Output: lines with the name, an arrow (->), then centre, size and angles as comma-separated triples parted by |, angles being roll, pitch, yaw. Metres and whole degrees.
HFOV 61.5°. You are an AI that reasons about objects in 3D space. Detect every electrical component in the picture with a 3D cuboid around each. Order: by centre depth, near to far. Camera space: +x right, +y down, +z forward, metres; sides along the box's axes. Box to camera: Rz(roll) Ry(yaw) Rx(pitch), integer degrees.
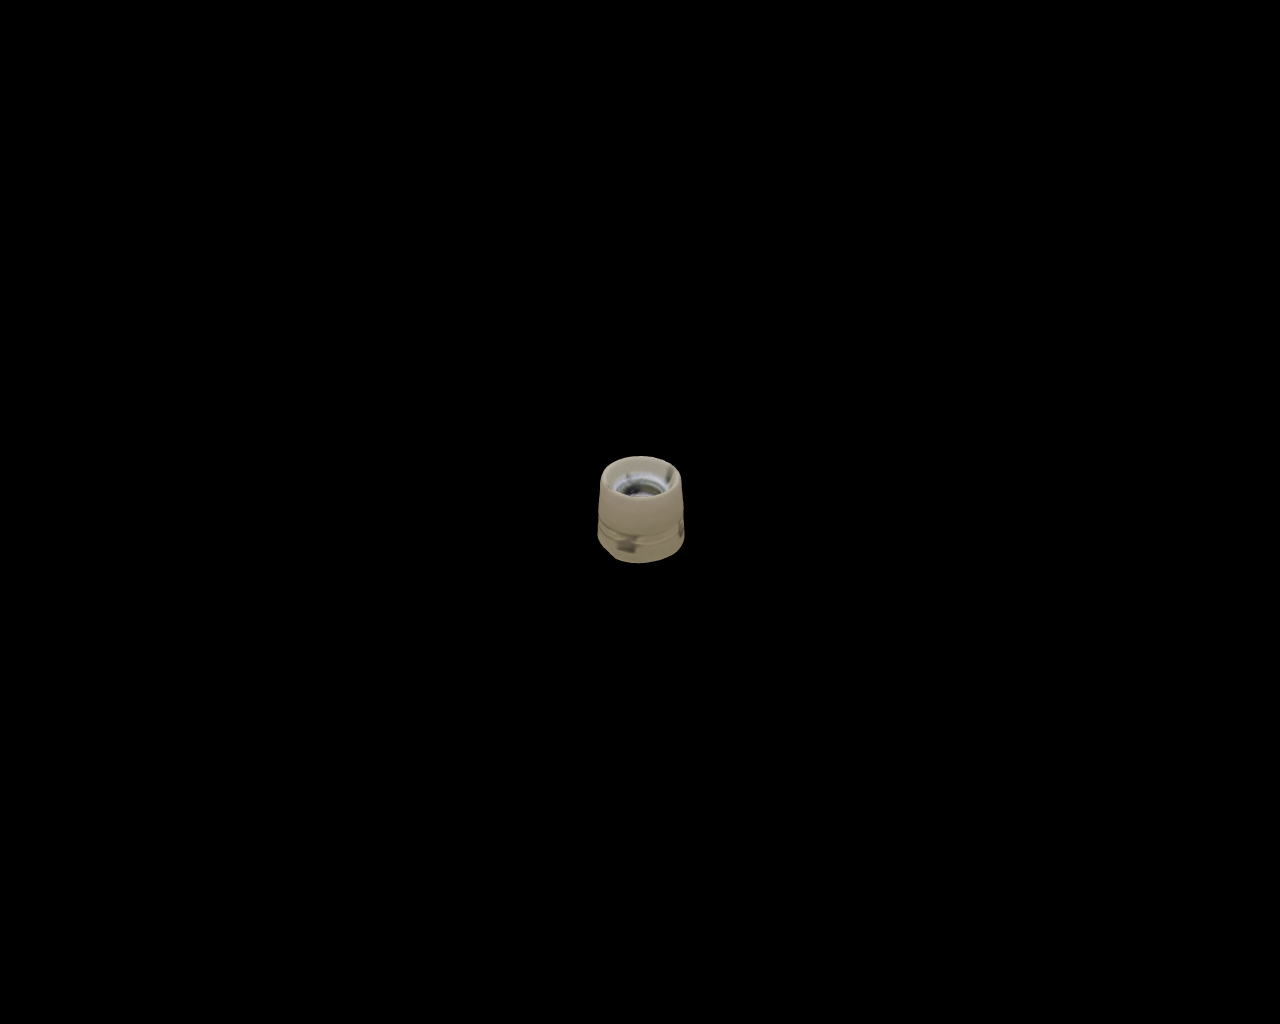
electrical component -> 0.001, -0.003, 0.650 | 0.055, 0.047, 0.055 | 0, 35, 0
